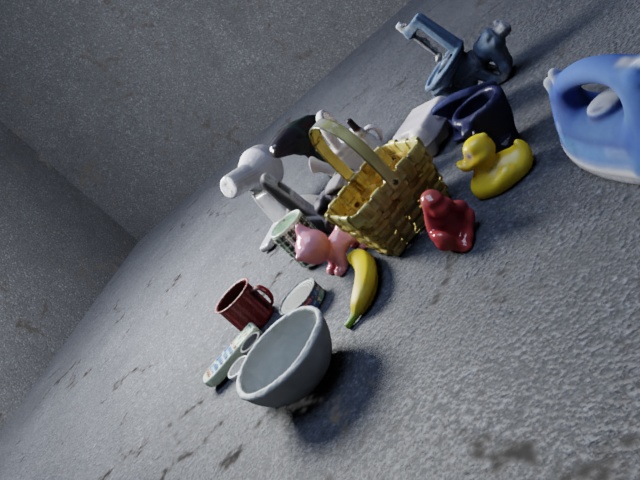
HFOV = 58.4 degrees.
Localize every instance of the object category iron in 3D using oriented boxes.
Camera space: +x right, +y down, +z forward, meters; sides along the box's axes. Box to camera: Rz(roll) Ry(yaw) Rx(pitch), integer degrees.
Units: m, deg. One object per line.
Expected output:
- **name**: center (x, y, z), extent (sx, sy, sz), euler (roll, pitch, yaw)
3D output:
- **iron**: center (0.332, -0.159, 0.668), extent (0.118, 0.142, 0.257), euler (-45, 19, -2)

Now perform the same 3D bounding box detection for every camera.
- **camera**: center (0.041, -0.067, 1.143), extent (0.143, 0.101, 0.137), euler (-27, 26, 42)

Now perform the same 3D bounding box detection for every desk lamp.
- **desk lamp**: center (-0.146, -0.116, 1.458), extent (0.117, 0.214, 0.203), euler (-29, 24, 38)

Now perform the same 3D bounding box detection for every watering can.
- **watering can**: center (0.052, -0.197, 1.248), extent (0.173, 0.194, 0.101), euler (-42, 19, 7)

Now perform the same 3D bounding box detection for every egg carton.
- **egg carton**: center (0.215, -0.224, 1.160), extent (0.107, 0.069, 0.150), euler (-16, 34, 55)

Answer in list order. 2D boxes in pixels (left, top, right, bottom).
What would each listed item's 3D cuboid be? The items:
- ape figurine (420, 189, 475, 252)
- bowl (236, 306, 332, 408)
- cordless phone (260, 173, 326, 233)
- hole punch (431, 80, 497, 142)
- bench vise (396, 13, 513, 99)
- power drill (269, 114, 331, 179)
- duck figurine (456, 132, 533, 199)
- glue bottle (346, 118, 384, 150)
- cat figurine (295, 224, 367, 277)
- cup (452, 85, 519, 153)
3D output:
- **ape figurine**: center (0.174, -0.032, 0.805), extent (0.078, 0.092, 0.076), euler (-47, 19, -6)
- **bowl**: center (-0.039, 0.180, 0.829), extent (0.167, 0.075, 0.167), euler (-39, 20, 17)
- **cordless phone**: center (-0.054, -0.094, 1.265), extent (0.094, 0.185, 0.147), euler (-40, 19, 13)
- **hole punch**: center (0.273, -0.252, 1.064), extent (0.108, 0.091, 0.101), euler (-22, 29, 49)
- **bench vise**: center (0.271, -0.392, 1.161), extent (0.207, 0.220, 0.121), euler (-37, 20, 20)
- **power drill**: center (-0.012, -0.199, 1.362), extent (0.075, 0.209, 0.230), euler (-32, 23, 33)
- **duck figurine**: center (0.251, -0.121, 0.842), extent (0.104, 0.086, 0.077), euler (-35, 21, 26)
- **glue bottle**: center (0.109, -0.169, 1.101), extent (0.037, 0.173, 0.078), euler (-44, 19, 1)
- **cat figurine**: center (0.009, 0.004, 1.033), extent (0.128, 0.118, 0.067), euler (-49, 20, -13)
- **cup**: center (0.268, -0.175, 0.907), extent (0.091, 0.095, 0.118), euler (-22, 29, 48)
